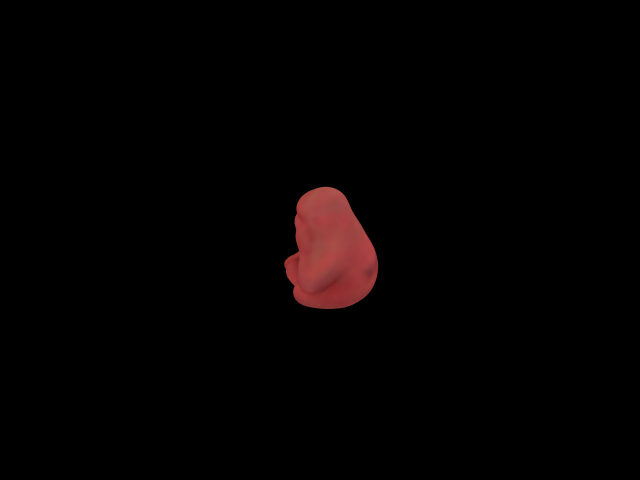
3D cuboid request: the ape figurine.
[{"bbox_3d":[0.004,0.001,0.400,0.076,0.092,0.078,14,43,15],"label":"ape figurine"}]
